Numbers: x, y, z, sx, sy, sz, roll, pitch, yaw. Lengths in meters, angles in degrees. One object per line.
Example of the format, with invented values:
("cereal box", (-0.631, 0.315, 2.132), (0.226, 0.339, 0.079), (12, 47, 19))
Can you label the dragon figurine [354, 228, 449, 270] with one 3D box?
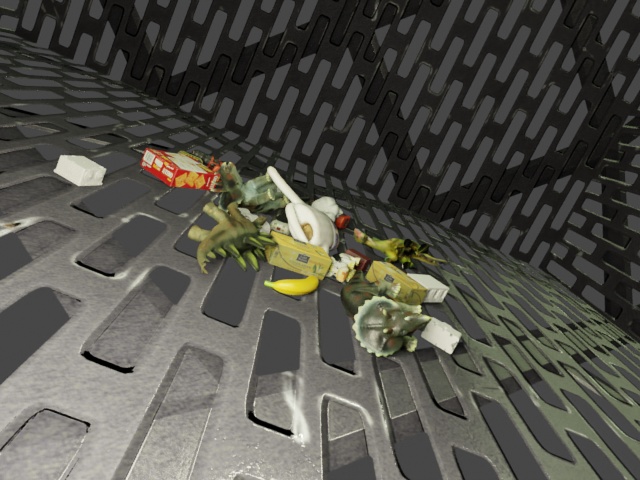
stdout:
("dragon figurine", (0.303, 0.029, 2.060), (0.408, 0.122, 0.245), (17, 8, -34))

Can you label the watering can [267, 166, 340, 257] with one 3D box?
("watering can", (-0.048, -0.076, 1.651), (0.223, 0.103, 0.352), (17, 44, -63))

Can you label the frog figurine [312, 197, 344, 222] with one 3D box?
("frog figurine", (0.006, -0.100, 1.994), (0.137, 0.122, 0.161), (-5, 10, 25))
